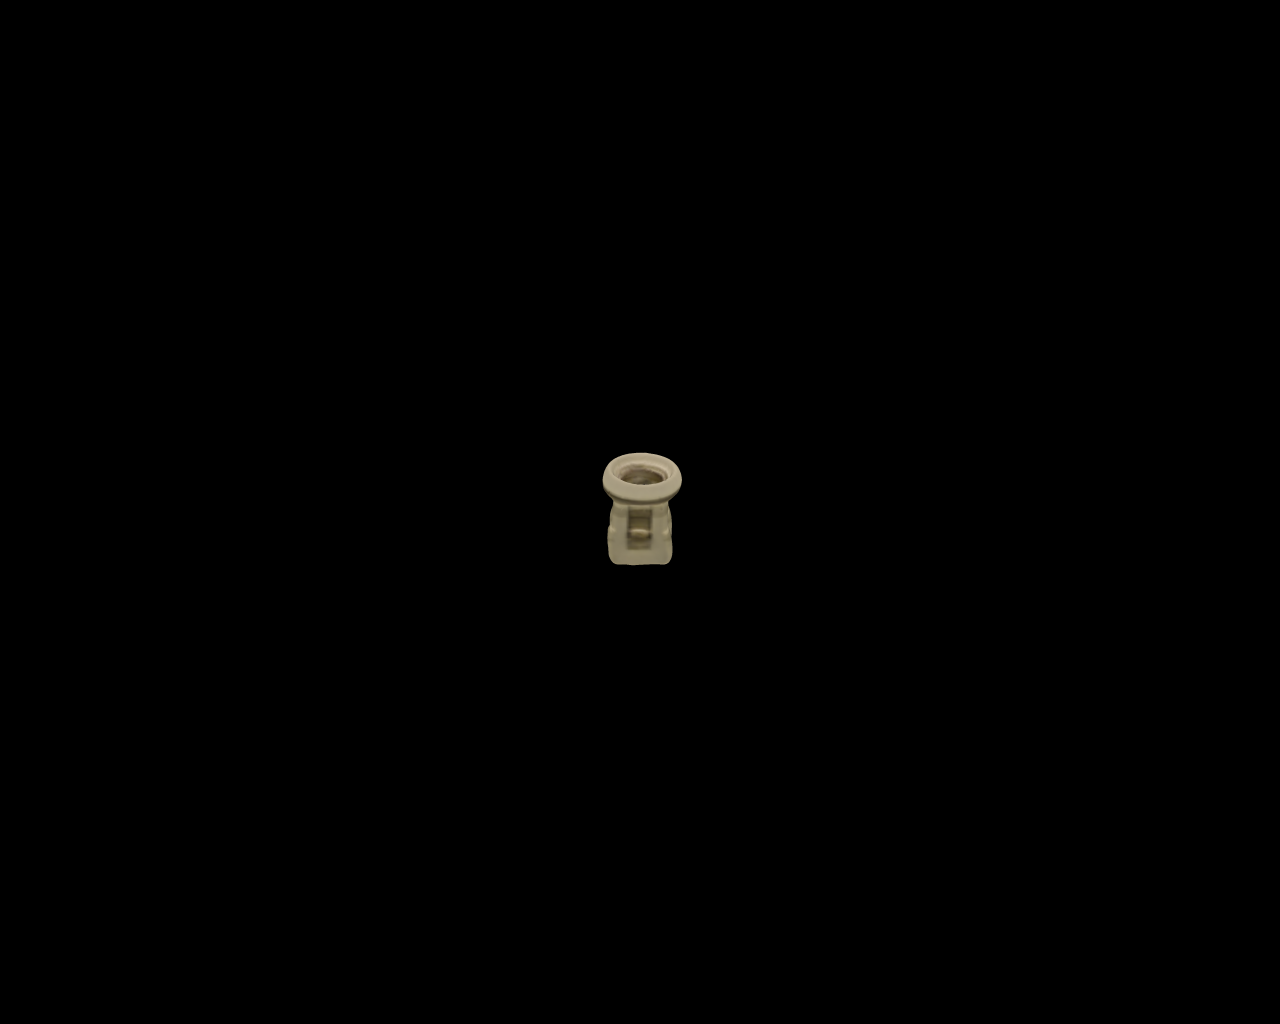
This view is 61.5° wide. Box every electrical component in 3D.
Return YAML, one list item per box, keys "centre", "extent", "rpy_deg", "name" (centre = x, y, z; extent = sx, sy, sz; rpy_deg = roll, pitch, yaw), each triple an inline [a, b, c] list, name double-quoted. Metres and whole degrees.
- centre: [0.001, -0.003, 0.650]
  extent: [0.048, 0.055, 0.066]
  rpy_deg: [0, 29, 0]
  name: "electrical component"
